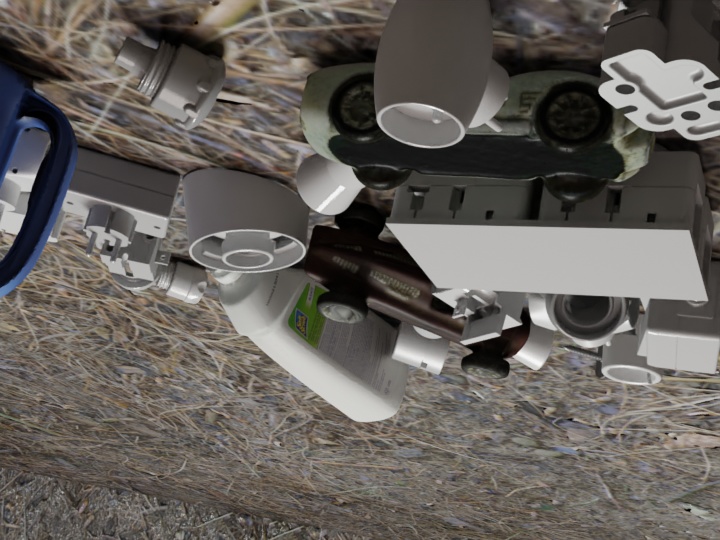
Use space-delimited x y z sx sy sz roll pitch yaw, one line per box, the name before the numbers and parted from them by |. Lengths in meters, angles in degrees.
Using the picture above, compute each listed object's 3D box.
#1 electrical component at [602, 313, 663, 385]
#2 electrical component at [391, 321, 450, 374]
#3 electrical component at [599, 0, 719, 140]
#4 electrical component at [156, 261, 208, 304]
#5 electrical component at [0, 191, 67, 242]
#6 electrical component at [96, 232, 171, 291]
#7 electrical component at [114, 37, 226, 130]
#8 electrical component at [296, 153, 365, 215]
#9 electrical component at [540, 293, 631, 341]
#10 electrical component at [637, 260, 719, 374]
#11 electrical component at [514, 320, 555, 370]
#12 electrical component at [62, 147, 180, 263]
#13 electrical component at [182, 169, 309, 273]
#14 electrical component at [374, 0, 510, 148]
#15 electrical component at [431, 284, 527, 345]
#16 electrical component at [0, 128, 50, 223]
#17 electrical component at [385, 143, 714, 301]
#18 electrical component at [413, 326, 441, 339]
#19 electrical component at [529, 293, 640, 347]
electrical component | 0.234 0.068 0.916 0.055 0.047 0.055 11 159 4
electrical component | 0.058 0.064 1.000 0.047 0.055 0.055 16 160 1
electrical component | 0.146 -0.104 0.499 0.078 0.057 0.058 28 155 -36
electrical component | -0.176 0.007 1.012 0.061 0.035 0.035 21 158 -15
electrical component | -0.278 -0.064 0.850 0.089 0.055 0.050 12 160 1
electrical component | -0.202 -0.012 0.962 0.066 0.048 0.055 12 152 1
electrical component | -0.114 -0.116 0.640 0.062 0.048 0.048 27 156 -17
electrical component | -0.009 -0.068 0.710 0.044 0.044 0.065 21 153 -23
electrical component | 0.161 0.016 0.768 0.058 0.057 0.078 -40 101 17
electrical component | 0.238 0.031 0.796 0.061 0.061 0.096 6 159 18
electrical component | 0.135 0.058 0.959 0.065 0.044 0.044 20 159 -6
electrical component | -0.190 -0.042 0.829 0.083 0.075 0.047 16 159 -9
electrical component | -0.089 -0.038 0.836 0.099 0.064 0.099 -2 160 -1
electrical component | 0.049 -0.097 0.544 0.043 0.077 0.079 -9 151 45
electrical component | 0.091 0.010 0.803 0.064 0.081 0.042 33 151 -24
electrical component | -0.270 -0.069 0.800 0.077 0.079 0.043 11 166 5
electrical component | 0.126 -0.032 0.696 0.186 0.060 0.105 2 157 25
electrical component | 0.065 0.031 0.926 0.040 0.040 0.078 11 159 4
electrical component | 0.180 0.034 0.848 0.077 0.043 0.079 1 139 27
